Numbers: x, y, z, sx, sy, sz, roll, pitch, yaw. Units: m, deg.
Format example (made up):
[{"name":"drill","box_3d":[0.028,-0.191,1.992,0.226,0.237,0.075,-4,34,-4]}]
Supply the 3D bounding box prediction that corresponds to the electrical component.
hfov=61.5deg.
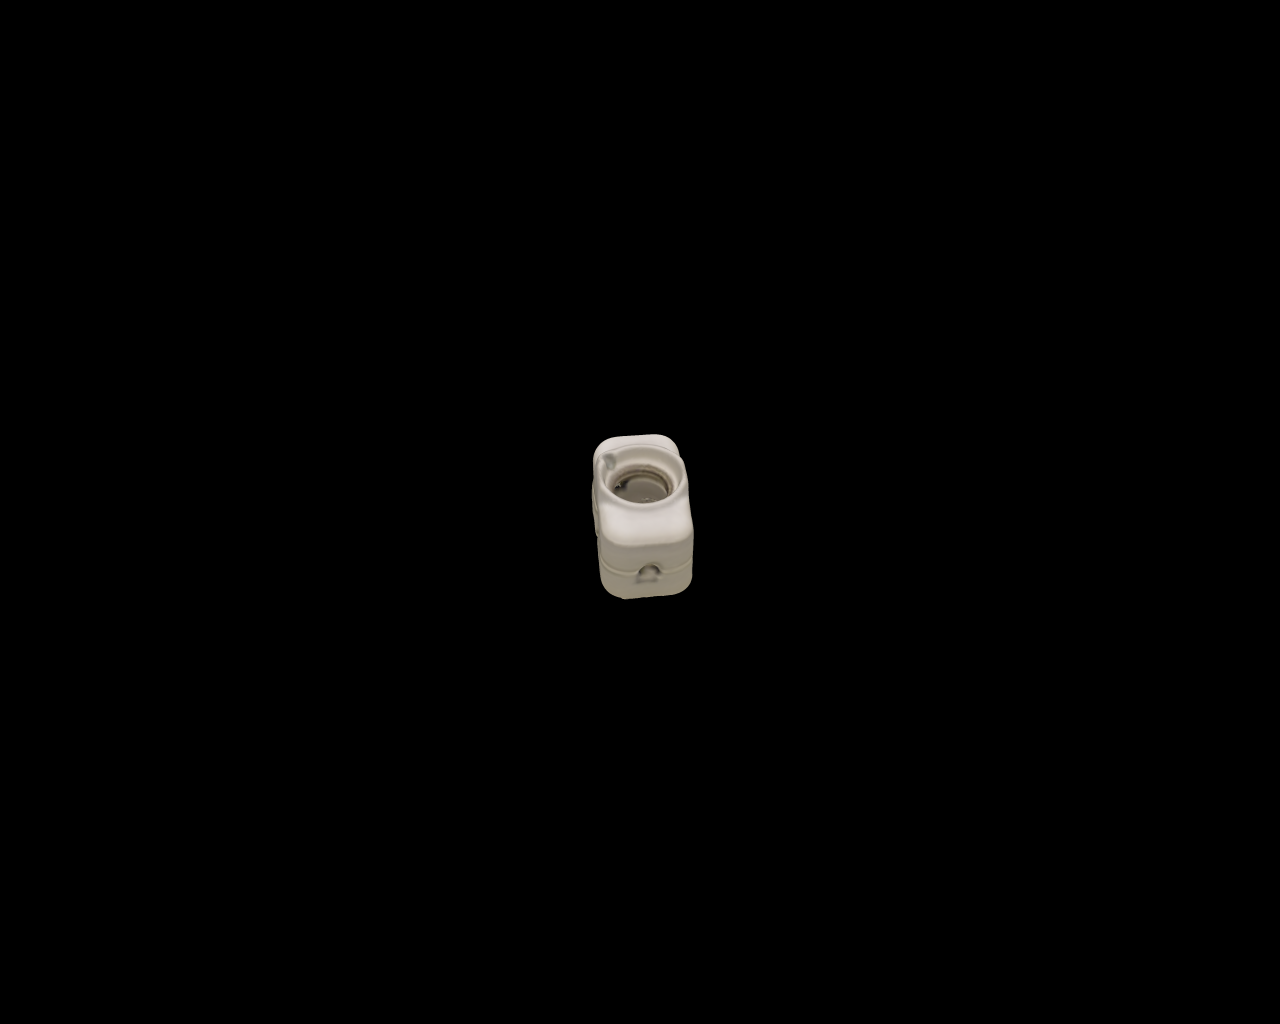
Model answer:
[{"name":"electrical component","box_3d":[0.001,-0.003,0.650,0.054,0.059,0.095,-4,44,-4]}]
